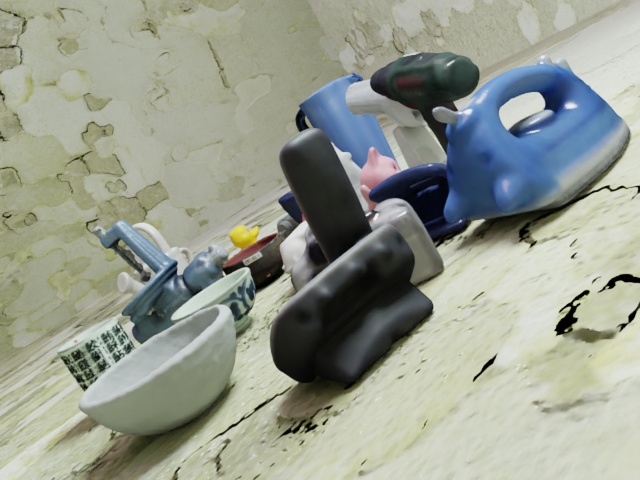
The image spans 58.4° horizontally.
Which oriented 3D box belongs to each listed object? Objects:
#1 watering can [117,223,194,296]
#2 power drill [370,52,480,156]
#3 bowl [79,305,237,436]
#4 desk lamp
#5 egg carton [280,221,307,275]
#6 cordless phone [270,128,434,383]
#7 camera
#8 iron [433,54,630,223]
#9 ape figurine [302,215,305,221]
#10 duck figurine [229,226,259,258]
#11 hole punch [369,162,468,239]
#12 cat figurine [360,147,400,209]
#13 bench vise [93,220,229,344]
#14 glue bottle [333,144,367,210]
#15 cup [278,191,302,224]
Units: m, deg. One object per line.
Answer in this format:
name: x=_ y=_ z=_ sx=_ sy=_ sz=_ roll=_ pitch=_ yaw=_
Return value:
watering can: x=-0.315 y=0.057 z=1.117 sx=0.100 sy=0.194 sz=0.173 roll=-27 pitch=11 yaw=15
power drill: x=0.166 y=-0.173 z=0.827 sx=0.076 sy=0.208 sz=0.229 roll=-33 pitch=11 yaw=-15
bowl: x=-0.145 y=0.140 z=0.572 sx=0.167 sy=0.075 sz=0.167 roll=-29 pitch=10 yaw=6
desk lamp: x=0.144 y=-0.201 z=1.006 sx=0.118 sy=0.214 sz=0.202 roll=-38 pitch=13 yaw=-36
egg carton: x=0.008 y=0.003 z=0.818 sx=0.107 sy=0.069 sz=0.150 roll=-26 pitch=11 yaw=22
cordless phone: x=-0.004 y=0.012 z=0.476 sx=0.148 sy=0.185 sz=0.094 roll=-38 pitch=13 yaw=-35
camera: x=0.041 y=0.007 z=0.614 sx=0.143 sy=0.101 sz=0.137 roll=-29 pitch=10 yaw=9
iron: x=0.225 y=-0.123 z=0.603 sx=0.259 sy=0.141 sz=0.118 roll=-35 pitch=11 yaw=-26
ape figurine: x=-0.002 y=-0.034 z=0.958 sx=0.076 sy=0.092 sz=0.078 roll=-20 pitch=14 yaw=44
duck figurine: x=-0.155 y=0.014 z=1.178 sx=0.105 sy=0.086 sz=0.077 roll=-35 pitch=11 yaw=-22
hole punch: x=0.127 y=-0.054 z=0.693 sx=0.108 sy=0.091 sz=0.101 roll=-22 pitch=13 yaw=39
cat figurine: x=0.087 y=-0.072 z=0.816 sx=0.067 sy=0.118 sz=0.128 roll=-24 pitch=12 yaw=30
bench vise: x=-0.253 y=0.044 z=0.929 sx=0.207 sy=0.220 sz=0.121 roll=-31 pitch=10 yaw=-3
glue bottle: x=0.041 y=-0.125 z=1.050 sx=0.078 sy=0.173 sz=0.037 roll=-30 pitch=10 yaw=1
cup: x=-0.014 y=-0.071 z=1.166 sx=0.118 sy=0.095 sz=0.091 roll=-32 pitch=11 yaw=-12
